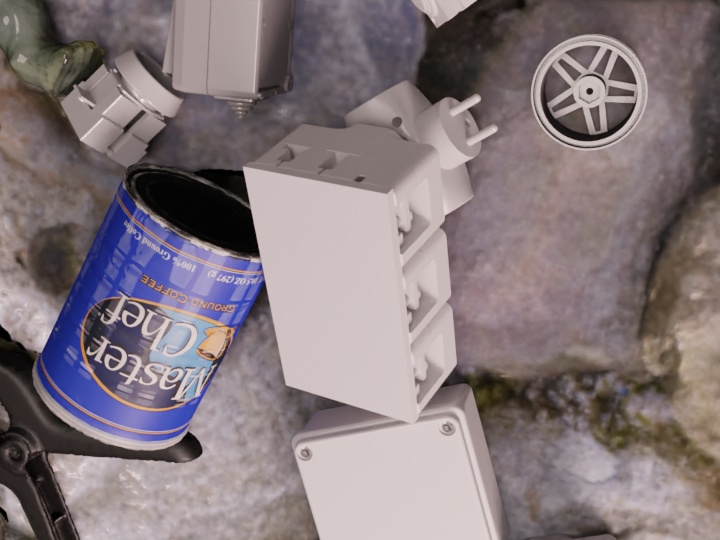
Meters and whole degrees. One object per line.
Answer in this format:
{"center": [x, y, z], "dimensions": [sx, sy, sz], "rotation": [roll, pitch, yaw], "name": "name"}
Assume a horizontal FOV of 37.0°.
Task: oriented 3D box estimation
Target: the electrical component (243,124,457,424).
{"center": [0.000, 0.000, 0.603], "dimensions": [0.089, 0.061, 0.150], "rotation": [13, 129, 29], "name": "electrical component"}

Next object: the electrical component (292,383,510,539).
{"center": [0.027, 0.135, 0.661], "dimensions": [0.109, 0.056, 0.108], "rotation": [-13, 100, 16], "name": "electrical component"}

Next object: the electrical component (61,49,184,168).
{"center": [-0.140, -0.099, 0.647], "dimensions": [0.055, 0.066, 0.048], "rotation": [-42, 56, 11], "name": "electrical component"}

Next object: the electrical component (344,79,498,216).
{"center": [0.041, -0.072, 0.608], "dimensions": [0.079, 0.044, 0.077], "rotation": [-26, 96, 36], "name": "electrical component"}

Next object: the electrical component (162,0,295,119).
{"center": [-0.075, -0.136, 0.617], "dimensions": [0.061, 0.062, 0.096], "rotation": [8, 105, 12], "name": "electrical component"}

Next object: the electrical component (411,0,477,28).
{"center": [0.056, -0.170, 0.568], "dimensions": [0.080, 0.080, 0.051], "rotation": [-34, 98, 19], "name": "electrical component"}

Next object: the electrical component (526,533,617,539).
{"center": [0.129, 0.246, 0.660], "dimensions": [0.089, 0.062, 0.150], "rotation": [-13, 100, 17], "name": "electrical component"}
